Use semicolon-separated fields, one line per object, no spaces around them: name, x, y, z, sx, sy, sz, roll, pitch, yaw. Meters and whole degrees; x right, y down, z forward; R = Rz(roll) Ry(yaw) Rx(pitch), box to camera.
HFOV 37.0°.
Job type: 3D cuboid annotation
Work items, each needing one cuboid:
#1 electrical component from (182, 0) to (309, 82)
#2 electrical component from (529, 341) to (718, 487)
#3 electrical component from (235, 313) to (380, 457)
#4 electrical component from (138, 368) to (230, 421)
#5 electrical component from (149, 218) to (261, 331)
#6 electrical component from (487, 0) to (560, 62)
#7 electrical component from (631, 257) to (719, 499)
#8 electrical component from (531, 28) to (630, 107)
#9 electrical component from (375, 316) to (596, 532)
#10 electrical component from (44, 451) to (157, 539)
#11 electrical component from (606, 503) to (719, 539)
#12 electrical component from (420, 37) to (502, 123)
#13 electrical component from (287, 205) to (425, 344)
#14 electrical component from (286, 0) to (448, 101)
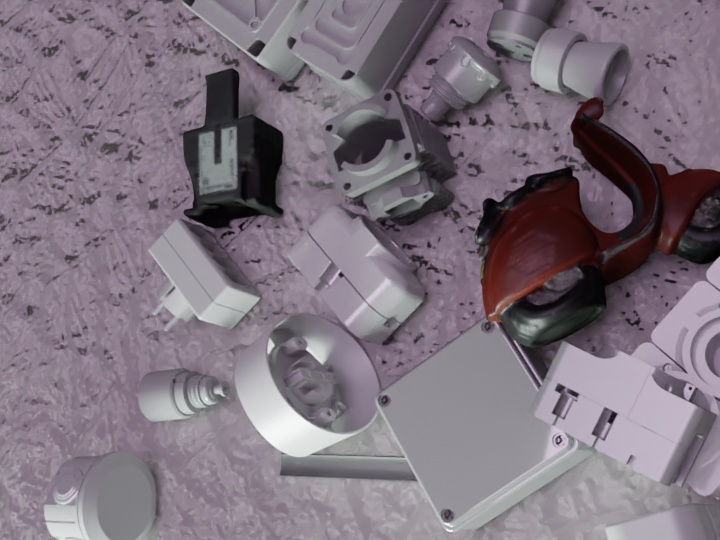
electrical component;-0.073;-0.230;0.885;0.109;0.056;0.108;41;98;29
electrical component;0.155;0.079;0.626;0.089;0.050;0.055;27;92;30
electrical component;-0.040;0.083;0.776;0.064;0.099;0.099;-34;65;24
electrical component;-0.140;0.098;0.854;0.078;0.040;0.040;-9;74;25
electrical component;-0.138;0.016;0.868;0.075;0.047;0.083;-46;62;10
electrical component;0.120;-0.185;0.782;0.045;0.045;0.055;17;87;29
electrical component;0.231;0.055;0.659;0.150;0.062;0.089;-50;61;9
electrical component;0.154;-0.143;0.754;0.055;0.045;0.045;24;90;30
electrical component;0.084;0.103;0.728;0.109;0.056;0.108;-37;64;15
electrical component;-0.203;0.183;0.846;0.051;0.080;0.080;-6;76;32
electrical component;0.188;0.174;0.635;0.054;0.095;0.059;-22;69;22
electrical component;0.071;-0.138;0.797;0.062;0.048;0.048;-48;62;18
electrical component;0.000;0.000;0.796;0.059;0.054;0.095;-46;62;11
electrical component;0.007;-0.195;0.835;0.078;0.057;0.113;35;96;29
